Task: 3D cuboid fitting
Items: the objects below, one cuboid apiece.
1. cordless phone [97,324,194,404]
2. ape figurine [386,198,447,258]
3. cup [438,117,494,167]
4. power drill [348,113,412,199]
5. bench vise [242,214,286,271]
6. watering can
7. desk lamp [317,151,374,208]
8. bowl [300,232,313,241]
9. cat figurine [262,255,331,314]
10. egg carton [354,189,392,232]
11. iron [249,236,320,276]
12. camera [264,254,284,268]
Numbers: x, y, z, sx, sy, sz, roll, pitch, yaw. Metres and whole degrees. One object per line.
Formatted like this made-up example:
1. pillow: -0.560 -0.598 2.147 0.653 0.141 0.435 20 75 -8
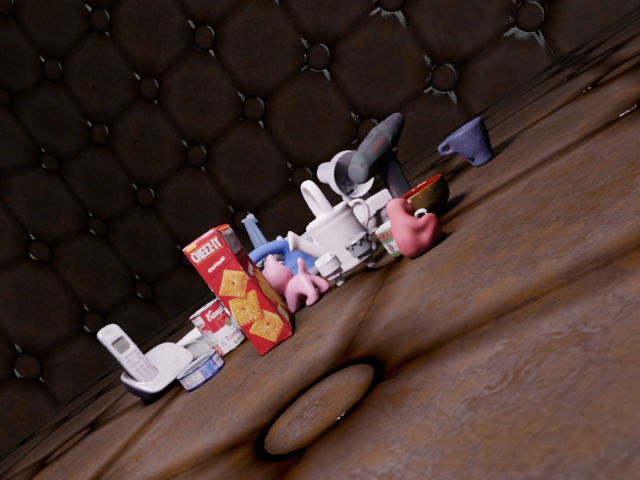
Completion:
1. cordless phone: -0.374 0.240 1.224 0.094 0.185 0.148 -31 6 35
2. ape figurine: 0.137 -0.024 0.878 0.076 0.092 0.077 -37 5 -21
3. cup: 0.332 -0.204 1.279 0.117 0.095 0.092 -33 5 22
4. power drill: 0.168 -0.158 1.271 0.230 0.208 0.075 -39 7 -40
5. bench vise: -0.164 0.017 1.762 0.121 0.220 0.207 -35 5 -1
6. watering can: 0.016 -0.031 1.153 0.173 0.194 0.100 -38 6 -31
7. desk lamp: 0.082 -0.129 1.540 0.118 0.213 0.203 -37 5 -18
8. bowl: -0.016 0.008 1.705 0.167 0.075 0.167 -35 5 4
9. cat figurine: -0.062 0.077 1.088 0.127 0.118 0.067 -31 7 40
10. egg carton: 0.135 -0.067 1.441 0.151 0.069 0.107 -38 6 -34
11. iron: -0.100 0.065 1.324 0.259 0.141 0.118 -39 7 -40
12. camera: -0.098 0.064 1.561 0.143 0.101 0.137 -33 5 23
